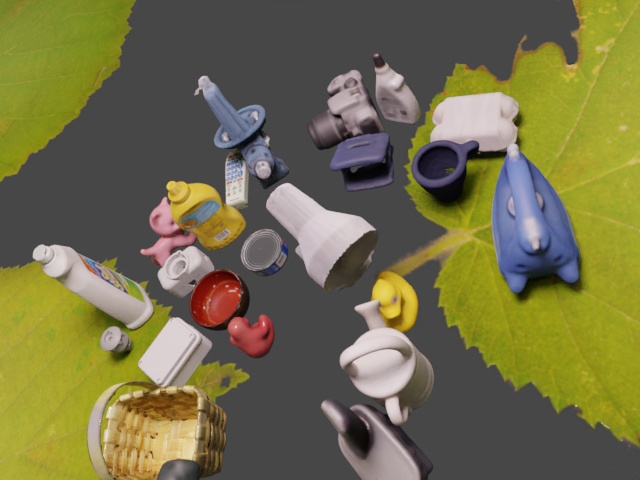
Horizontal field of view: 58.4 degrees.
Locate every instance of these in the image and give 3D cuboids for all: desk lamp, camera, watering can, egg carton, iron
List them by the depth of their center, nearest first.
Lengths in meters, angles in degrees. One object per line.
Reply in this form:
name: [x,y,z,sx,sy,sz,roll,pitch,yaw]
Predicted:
watering can: [0.087,0.171,0.813,0.101,0.195,0.172,-39,54,2]
iron: [0.308,-0.059,0.864,0.118,0.142,0.258,-14,59,18]
desk lamp: [0.009,0.003,0.927,0.118,0.214,0.202,-47,55,-4]
egg carton: [0.269,-0.199,1.002,0.150,0.070,0.107,-1,64,25]
camera: [0.038,-0.248,1.118,0.136,0.101,0.143,-25,56,11]

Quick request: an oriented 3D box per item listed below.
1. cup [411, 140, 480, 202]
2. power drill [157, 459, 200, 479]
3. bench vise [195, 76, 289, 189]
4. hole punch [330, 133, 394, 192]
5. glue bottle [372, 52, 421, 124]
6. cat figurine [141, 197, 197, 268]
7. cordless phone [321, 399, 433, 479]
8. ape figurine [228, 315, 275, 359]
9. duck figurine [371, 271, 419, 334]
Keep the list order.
cup: [0.219,-0.115,0.964,0.117,0.095,0.091,-31,55,7]
power drill: [-0.174,0.429,0.788,0.075,0.209,0.229,-15,58,17]
bench vise: [-0.144,-0.217,1.113,0.121,0.220,0.206,-48,55,-5]
hole punch: [0.077,-0.155,1.055,0.108,0.091,0.101,-9,61,21]
glue bottle: [0.130,-0.279,1.047,0.077,0.174,0.037,19,74,32]
cat figurine: [-0.313,-0.015,1.148,0.067,0.118,0.128,20,74,32]
cordless phone: [0.067,0.283,0.767,0.094,0.186,0.147,-48,55,-5]
ape figurine: [-0.124,0.159,0.981,0.077,0.092,0.076,-17,58,17]
duck figurine: [0.109,0.090,0.912,0.077,0.086,0.104,-22,57,14]
